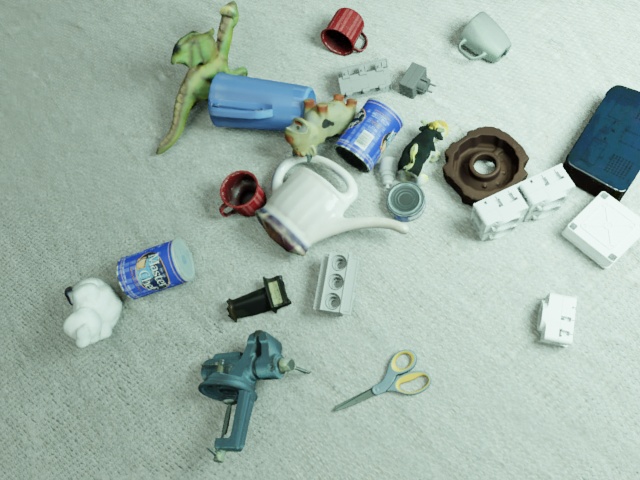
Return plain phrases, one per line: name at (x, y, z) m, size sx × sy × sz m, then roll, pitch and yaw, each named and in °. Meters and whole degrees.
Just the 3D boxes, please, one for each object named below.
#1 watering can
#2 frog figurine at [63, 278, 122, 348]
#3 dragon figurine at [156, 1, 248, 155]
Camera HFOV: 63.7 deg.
watering can at (0.003, -0.056, 1.120) m, size 0.225 × 0.102 × 0.352 m, roll -47°, pitch 61°, yaw -7°
frog figurine at (-0.498, 0.159, 1.129) m, size 0.123 × 0.160 × 0.136 m, roll -12°, pitch 104°, yaw -22°
dragon figurine at (-0.308, -0.410, 1.259) m, size 0.123 × 0.239 × 0.414 m, roll 29°, pitch 77°, yaw 15°
